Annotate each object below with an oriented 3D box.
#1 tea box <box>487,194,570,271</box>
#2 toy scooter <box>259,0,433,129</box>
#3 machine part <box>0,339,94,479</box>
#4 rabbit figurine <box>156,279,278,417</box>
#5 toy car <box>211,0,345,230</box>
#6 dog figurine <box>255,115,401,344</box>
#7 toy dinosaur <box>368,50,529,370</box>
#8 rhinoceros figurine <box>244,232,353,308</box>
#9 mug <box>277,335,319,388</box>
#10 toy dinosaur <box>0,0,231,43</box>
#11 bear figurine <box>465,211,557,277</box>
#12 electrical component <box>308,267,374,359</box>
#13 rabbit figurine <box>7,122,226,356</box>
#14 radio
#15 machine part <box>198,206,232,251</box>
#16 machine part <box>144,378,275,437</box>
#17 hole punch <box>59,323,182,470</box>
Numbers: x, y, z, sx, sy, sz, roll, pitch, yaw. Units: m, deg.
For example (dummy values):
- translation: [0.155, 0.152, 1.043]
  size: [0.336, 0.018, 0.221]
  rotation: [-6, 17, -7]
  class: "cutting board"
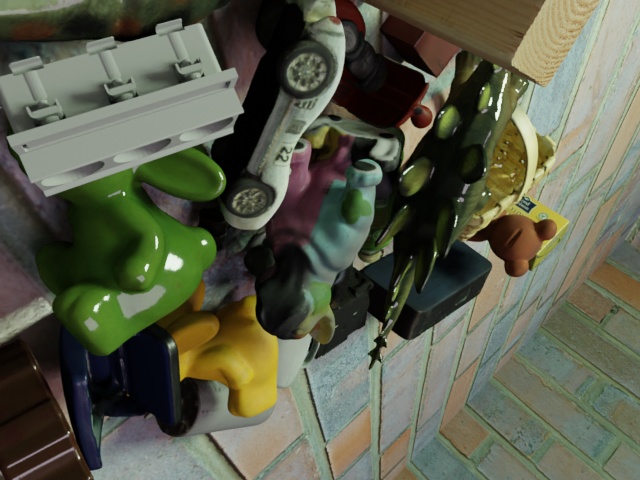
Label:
- translation: [0.358, -0.034, 1.002]
  size: [0.098, 0.170, 0.068]
  rotation: [-43, 149, -14]
  class: "tea box"
- translation: [0.033, -0.152, 0.479]
  size: [0.075, 0.135, 0.183]
  rotation: [-53, 149, 7]
  class: "toy scooter"
- translation: [-0.242, 0.177, 0.455]
  size: [0.056, 0.180, 0.179]
  rotation: [-26, 143, -33]
  class: "machine part"
- translation: [-0.136, 0.127, 0.597]
  size: [0.173, 0.122, 0.162]
  rotation: [-8, 130, -24]
  class: "rabbit figurine"
- translation: [-0.036, -0.095, 0.416]
  size: [0.056, 0.074, 0.201]
  rotation: [6, 132, -31]
  class: "toy car"
- translation: [-0.001, -0.002, 0.551]
  size: [0.191, 0.109, 0.219]
  rotation: [-51, 158, -58]
  class: "dog figurine"
- translation: [0.131, -0.046, 0.616]
  size: [0.198, 0.105, 0.470]
  rotation: [-46, 152, -49]
  class: "toy dinosaur"
- translation: [-0.021, 0.037, 0.681]
  size: [0.190, 0.073, 0.112]
  rotation: [2, 124, -54]
  class: "rhinoceros figurine"
- translation: [-0.044, 0.142, 0.753]
  size: [0.109, 0.081, 0.107]
  rotation: [17, 104, -32]
  class: "mug"
- translation: [-0.081, -0.194, 0.312]
  size: [0.405, 0.131, 0.192]
  rotation: [-40, 149, -4]
  class: "toy dinosaur"
- translation: [0.294, -0.028, 0.901]
  size: [0.132, 0.196, 0.120]
  rotation: [8, 114, -57]
  class: "bear figurine"
- translation: [0.020, 0.120, 0.843]
  size: [0.115, 0.058, 0.134]
  rotation: [-28, 143, -30]
  class: "electrical component"
- translation: [-0.149, -0.024, 0.397]
  size: [0.159, 0.121, 0.170]
  rotation: [-24, 125, -13]
  class: "rabbit figurine"
- translation: [0.183, 0.071, 0.927]
  size: [0.229, 0.131, 0.073]
  rotation: [-25, 140, -36]
  class: "radio"
- translation: [-0.070, -0.041, 0.555]
  size: [0.139, 0.039, 0.084]
  rotation: [-43, 160, -38]
  class: "machine part"
- translation: [-0.136, 0.219, 0.728]
  size: [0.079, 0.079, 0.243]
  rotation: [-54, 149, 7]
  class: "machine part"
- translation: [-0.196, 0.124, 0.485]
  size: [0.092, 0.116, 0.142]
  rotation: [-28, 130, -42]
  class: "hole punch"
